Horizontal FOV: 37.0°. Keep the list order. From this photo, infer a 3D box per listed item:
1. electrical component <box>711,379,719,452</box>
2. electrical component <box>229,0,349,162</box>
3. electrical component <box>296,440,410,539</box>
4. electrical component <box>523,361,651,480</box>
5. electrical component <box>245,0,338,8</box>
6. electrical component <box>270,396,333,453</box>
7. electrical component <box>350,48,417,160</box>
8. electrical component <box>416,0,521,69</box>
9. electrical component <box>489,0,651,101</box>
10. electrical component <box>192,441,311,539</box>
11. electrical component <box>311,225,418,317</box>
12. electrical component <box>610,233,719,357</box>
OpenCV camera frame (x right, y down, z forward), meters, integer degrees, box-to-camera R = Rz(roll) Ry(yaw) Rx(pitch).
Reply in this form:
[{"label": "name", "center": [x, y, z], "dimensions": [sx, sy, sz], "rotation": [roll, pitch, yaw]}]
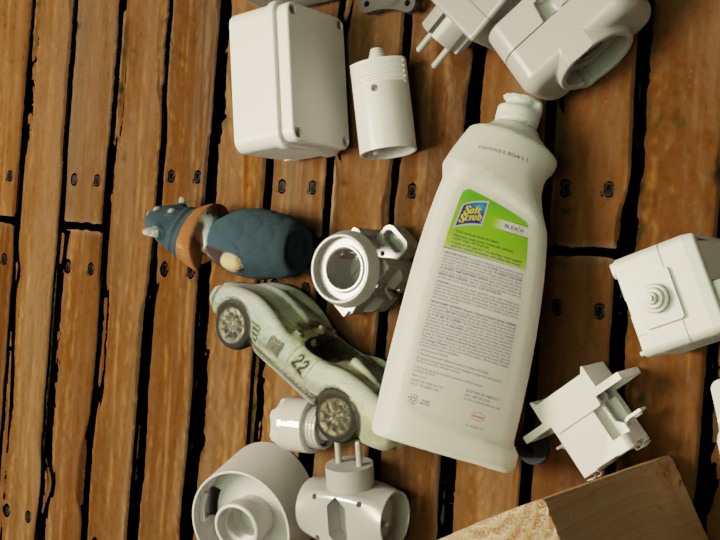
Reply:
[{"label": "electrical component", "center": [0.249, 0.106, 0.645], "dimensions": [0.050, 0.056, 0.089], "rotation": [-15, 80, 32]}, {"label": "electrical component", "center": [-0.054, -0.145, 0.839], "dimensions": [0.057, 0.078, 0.113], "rotation": [-6, 85, 36]}, {"label": "electrical component", "center": [-0.007, 0.166, 0.813], "dimensions": [0.077, 0.043, 0.079], "rotation": [2, 101, 33]}, {"label": "electrical component", "center": [0.155, 0.101, 0.715], "dimensions": [0.081, 0.042, 0.063], "rotation": [-41, 69, 26]}, {"label": "electrical component", "center": [-0.042, -0.245, 0.850], "dimensions": [0.096, 0.061, 0.061], "rotation": [-5, 85, 27]}, {"label": "electrical component", "center": [-0.036, 0.122, 0.839], "dimensions": [0.062, 0.043, 0.043], "rotation": [0, 89, 32]}, {"label": "electrical component", "center": [0.017, -0.128, 0.813], "dimensions": [0.043, 0.043, 0.081], "rotation": [-10, 83, 32]}, {"label": "electrical component", "center": [0.071, -0.181, 0.777], "dimensions": [0.076, 0.047, 0.065], "rotation": [-49, 65, 22]}, {"label": "electrical component", "center": [0.144, -0.162, 0.725], "dimensions": [0.095, 0.054, 0.059], "rotation": [-41, 68, 25]}, {"label": "electrical component", "center": [-0.085, 0.196, 0.869], "dimensions": [0.099, 0.064, 0.099], "rotation": [5, 102, 24]}, {"label": "electrical component", "center": [0.000, 0.000, 0.811], "dimensions": [0.078, 0.057, 0.058], "rotation": [-50, 64, 21]}, {"label": "electrical component", "center": [0.200, 0.014, 0.656], "dimensions": [0.061, 0.096, 0.061], "rotation": [-24, 76, 30]}]
